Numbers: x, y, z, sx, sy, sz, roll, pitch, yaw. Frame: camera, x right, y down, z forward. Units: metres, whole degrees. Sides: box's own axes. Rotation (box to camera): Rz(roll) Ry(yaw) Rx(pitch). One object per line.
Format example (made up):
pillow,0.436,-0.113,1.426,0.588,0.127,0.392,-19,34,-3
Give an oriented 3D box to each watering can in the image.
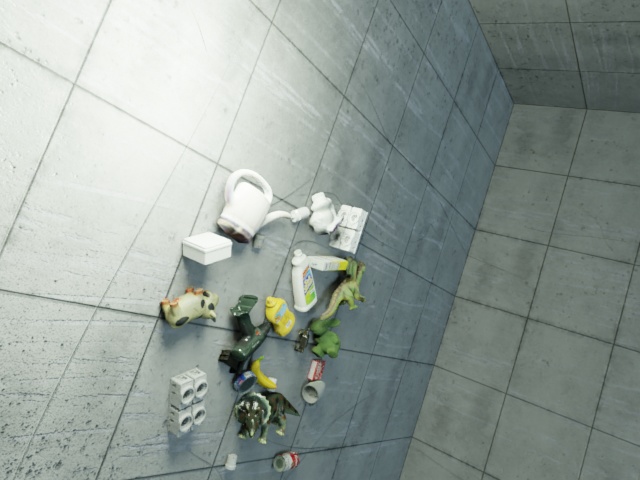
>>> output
watering can,-0.217,-0.086,1.717,0.342,0.104,0.227,47,65,-50

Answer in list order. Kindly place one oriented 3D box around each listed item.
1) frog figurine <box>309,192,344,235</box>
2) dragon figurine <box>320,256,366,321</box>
frog figurine,0.006,-0.104,2.059,0.139,0.121,0.159,-44,99,-25
dragon figurine,0.108,0.192,2.279,0.413,0.122,0.241,-19,109,-60
